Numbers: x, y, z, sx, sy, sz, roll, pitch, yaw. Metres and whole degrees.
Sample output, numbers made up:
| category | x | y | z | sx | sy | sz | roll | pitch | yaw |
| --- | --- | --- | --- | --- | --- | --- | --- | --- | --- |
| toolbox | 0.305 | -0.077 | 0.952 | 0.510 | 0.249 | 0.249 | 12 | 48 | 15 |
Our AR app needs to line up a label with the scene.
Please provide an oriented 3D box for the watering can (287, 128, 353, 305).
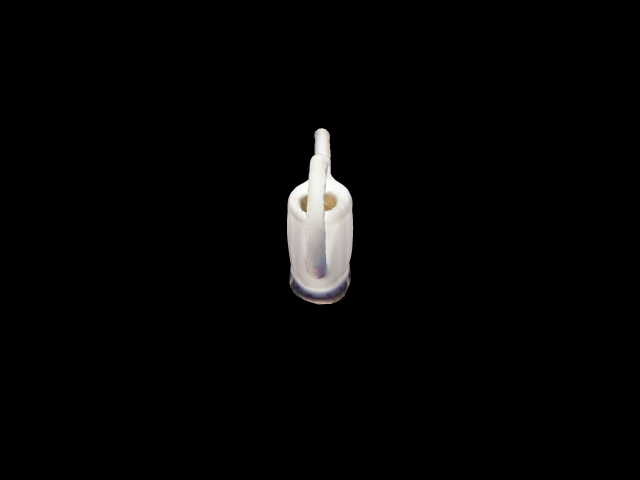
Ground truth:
| category | x | y | z | sx | sy | sz | roll | pitch | yaw |
| --- | --- | --- | --- | --- | --- | --- | --- | --- | --- |
| watering can | 0.003 | -0.043 | 0.850 | 0.104 | 0.220 | 0.355 | 1 | 29 | 2 |
